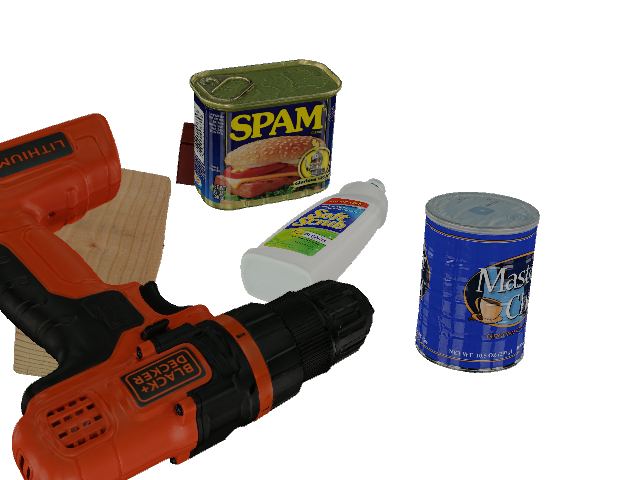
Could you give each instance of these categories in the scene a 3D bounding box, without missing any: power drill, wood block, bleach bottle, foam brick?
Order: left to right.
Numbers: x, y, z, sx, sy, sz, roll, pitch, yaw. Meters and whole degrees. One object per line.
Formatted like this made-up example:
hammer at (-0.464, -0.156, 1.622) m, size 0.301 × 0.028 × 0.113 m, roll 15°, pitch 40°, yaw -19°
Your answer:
wood block at (-0.184, 0.021, 0.886) m, size 0.090 × 0.091 × 0.206 m, roll 9°, pitch 27°, yaw -5°
power drill at (-0.091, 0.019, 0.521) m, size 0.184 × 0.057 × 0.188 m, roll -23°, pitch 56°, yaw -31°
foam brick at (-0.116, -0.092, 1.166) m, size 0.078 × 0.051 × 0.053 m, roll 6°, pitch 30°, yaw -6°
bleach bottle at (0.008, -0.011, 1.322) m, size 0.103 × 0.068 × 0.250 m, roll 14°, pitch 36°, yaw 24°

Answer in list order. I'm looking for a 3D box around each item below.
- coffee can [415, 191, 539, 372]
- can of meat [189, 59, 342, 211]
coffee can at (0.143, 0.037, 0.987) m, size 0.103 × 0.140 × 0.103 m, roll 2°, pitch 20°, yaw -1°
can of meat at (-0.039, -0.074, 0.749) m, size 0.102 × 0.084 × 0.057 m, roll -11°, pitch 35°, yaw -22°
